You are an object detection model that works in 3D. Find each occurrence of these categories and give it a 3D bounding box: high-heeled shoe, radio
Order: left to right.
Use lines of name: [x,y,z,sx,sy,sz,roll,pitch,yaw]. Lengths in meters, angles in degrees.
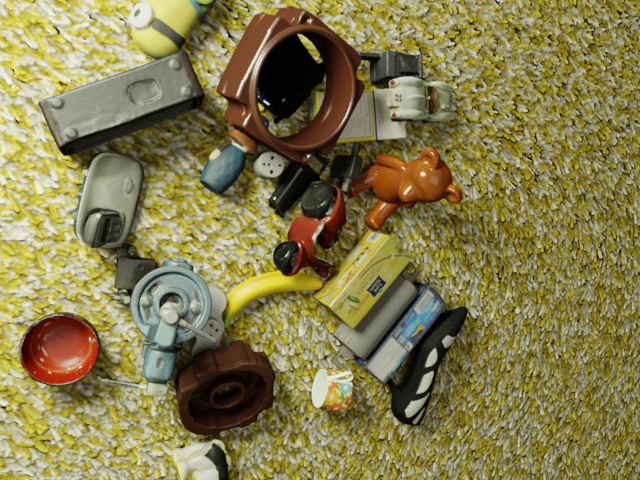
radio: [-0.291,-0.202,0.804,0.230,0.131,0.073,-27,102,-16]
high-heeled shoe: [0.232,0.256,1.074,0.249,0.086,0.145,-39,110,-7]

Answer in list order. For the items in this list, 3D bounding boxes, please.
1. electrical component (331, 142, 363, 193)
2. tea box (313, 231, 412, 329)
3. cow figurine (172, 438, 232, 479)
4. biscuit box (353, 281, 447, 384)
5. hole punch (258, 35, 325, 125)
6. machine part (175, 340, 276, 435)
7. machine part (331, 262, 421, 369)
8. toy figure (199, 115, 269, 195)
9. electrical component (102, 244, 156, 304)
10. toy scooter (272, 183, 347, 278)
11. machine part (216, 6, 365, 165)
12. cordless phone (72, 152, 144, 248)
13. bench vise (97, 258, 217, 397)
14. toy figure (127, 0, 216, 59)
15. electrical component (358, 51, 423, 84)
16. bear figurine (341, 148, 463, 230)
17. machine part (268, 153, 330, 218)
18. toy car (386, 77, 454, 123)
electrical component: [0.047,-0.130,0.967,0.021,0.063,0.094,15,88,-37]
tea box: [0.076,0.069,0.985,0.068,0.098,0.169,43,83,-17]
cow figurine: [-0.195,0.436,0.947,0.098,0.068,0.167,-17,102,-24]
biscuit box: [0.156,0.176,1.045,0.059,0.063,0.202,44,80,-19]
hole punch: [-0.072,-0.280,0.909,0.142,0.092,0.115,-53,131,-10]
machine part: [-0.161,0.252,0.912,0.179,0.056,0.179,-12,126,-18]
machine part: [0.105,0.139,1.014,0.079,0.079,0.243,44,82,-19]
toy figure: [-0.142,-0.149,0.904,0.058,0.064,0.154,31,78,18]
electrical component: [-0.308,0.058,0.873,0.078,0.045,0.102,13,92,-19]
toy scooter: [-0.002,-0.003,0.954,0.135,0.075,0.184,44,71,-46]
machine part: [-0.040,-0.235,0.835,0.201,0.087,0.201,27,94,-38]
cordless phone: [-0.316,-0.058,0.783,0.089,0.184,0.146,14,91,-16]
bench vise: [-0.234,0.134,0.809,0.129,0.241,0.223,23,78,-14]
toy figure: [-0.220,-0.363,0.840,0.089,0.082,0.180,46,78,-16]
electrical component: [0.120,-0.312,0.971,0.119,0.075,0.047,-5,97,-23]
bear figurine: [0.144,-0.087,0.941,0.132,0.196,0.120,-40,110,-11]
machine part: [-0.044,-0.105,0.956,0.084,0.039,0.139,35,82,-28]
toy car: [0.184,-0.252,0.977,0.201,0.056,0.073,-13,102,-49]
